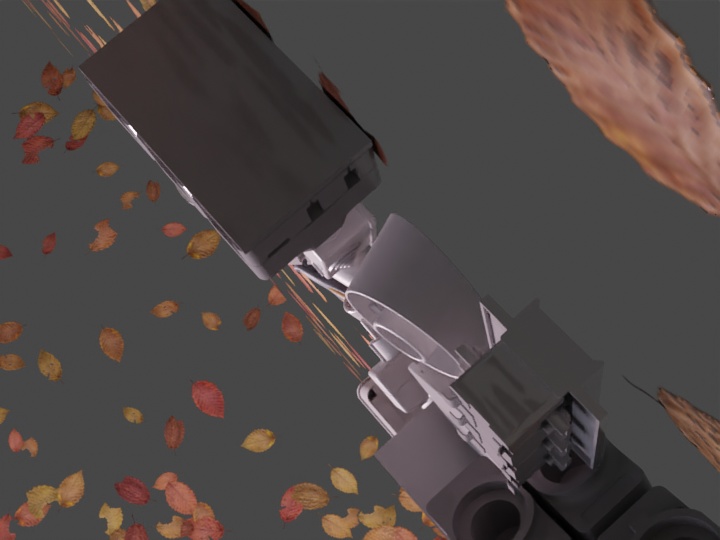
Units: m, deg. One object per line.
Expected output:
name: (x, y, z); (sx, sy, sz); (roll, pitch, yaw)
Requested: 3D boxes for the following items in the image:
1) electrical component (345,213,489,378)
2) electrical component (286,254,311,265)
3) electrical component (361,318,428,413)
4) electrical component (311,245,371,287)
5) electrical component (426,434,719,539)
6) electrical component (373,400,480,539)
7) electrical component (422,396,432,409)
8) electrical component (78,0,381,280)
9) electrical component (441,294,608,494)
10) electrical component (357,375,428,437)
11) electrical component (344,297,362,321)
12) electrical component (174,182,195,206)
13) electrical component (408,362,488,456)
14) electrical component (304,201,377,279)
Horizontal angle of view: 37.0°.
electrical component: (0.041, 0.019, 0.658); (0.099, 0.064, 0.099); (34, 168, 8)
electrical component: (-0.050, -0.035, 0.894); (0.066, 0.048, 0.055); (0, 147, 15)
electrical component: (0.033, 0.061, 0.848); (0.076, 0.066, 0.047); (49, 174, -4)
electrical component: (0.000, 0.000, 0.830); (0.065, 0.044, 0.044); (43, 173, 12)
electrical component: (0.130, 0.160, 0.591); (0.186, 0.105, 0.060); (41, 170, 51)
electrical component: (0.112, 0.175, 0.804); (0.186, 0.105, 0.060); (48, 174, 13)
electrical component: (0.063, 0.089, 0.911); (0.055, 0.048, 0.066); (56, 175, 10)
electrical component: (-0.070, -0.079, 0.601); (0.150, 0.089, 0.061); (47, 174, 19)
electrical component: (0.084, 0.069, 0.549); (0.078, 0.063, 0.121); (46, 173, 22)
electrical component: (0.060, 0.137, 1.071); (0.113, 0.078, 0.057); (49, 171, -6)
electrical component: (0.023, 0.038, 0.904); (0.065, 0.044, 0.044); (46, 176, -26)
electrical component: (-0.132, -0.091, 1.018); (0.080, 0.080, 0.051); (47, 179, 18)
electrical component: (0.090, 0.093, 0.726); (0.099, 0.048, 0.100); (52, 173, -28)
electrical component: (-0.035, -0.044, 0.767); (0.099, 0.048, 0.099); (48, 175, 8)
